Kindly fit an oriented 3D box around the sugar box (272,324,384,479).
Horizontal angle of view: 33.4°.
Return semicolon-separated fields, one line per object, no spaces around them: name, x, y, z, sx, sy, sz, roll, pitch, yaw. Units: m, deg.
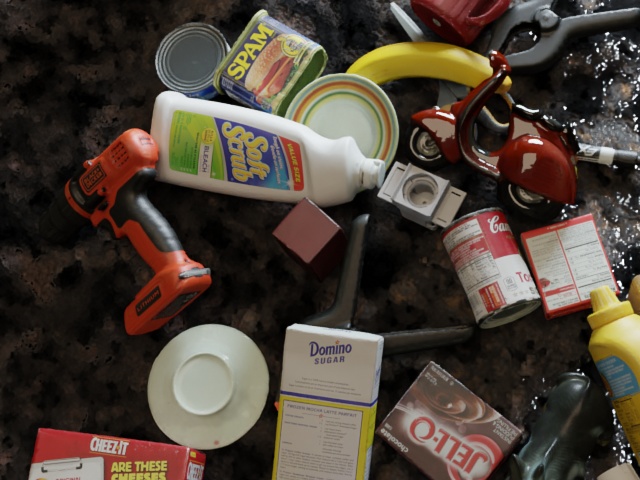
sugar box;0.006;0.174;1.033;0.093;0.048;0.176;7;91;12

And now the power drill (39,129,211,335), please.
power drill;-0.210;0.003;1.129;0.185;0.057;0.188;-38;76;31

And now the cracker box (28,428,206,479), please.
cracker box;-0.212;0.305;1.054;0.164;0.072;0.213;5;74;12

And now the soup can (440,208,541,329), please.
soup can;0.168;0.028;1.052;0.068;0.068;0.102;-22;71;5

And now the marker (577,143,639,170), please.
marker;0.267;-0.090;1.092;0.121;0.020;0.020;10;76;16

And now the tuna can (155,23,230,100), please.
tuna can;-0.140;-0.199;1.205;0.086;0.033;0.086;-3;73;11

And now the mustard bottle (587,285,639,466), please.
mustard bottle;0.289;0.131;0.956;0.058;0.096;0.192;-21;78;-7

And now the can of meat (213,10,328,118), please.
can of meat;-0.053;-0.187;1.171;0.084;0.057;0.102;33;84;16

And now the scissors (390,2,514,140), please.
scissors;0.121;-0.169;1.148;0.202;0.016;0.096;40;86;21

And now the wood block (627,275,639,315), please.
wood block;0.368;0.119;0.970;0.090;0.090;0.206;-23;71;5

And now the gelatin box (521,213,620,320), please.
gelatin box;0.246;0.027;1.056;0.073;0.030;0.089;-17;71;5

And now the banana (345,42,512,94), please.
banana;0.102;-0.176;1.131;0.198;0.037;0.069;-6;102;23

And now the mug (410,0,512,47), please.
mug;0.156;-0.255;1.122;0.081;0.093;0.117;-53;40;-1

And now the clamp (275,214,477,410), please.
clamp;0.041;0.102;1.066;0.164;0.036;0.210;40;96;7

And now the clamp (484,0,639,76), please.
clamp;0.250;-0.224;1.125;0.171;0.039;0.120;-46;64;2

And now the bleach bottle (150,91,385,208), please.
bleach bottle;-0.054;-0.093;1.125;0.251;0.068;0.102;9;95;18

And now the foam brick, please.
foam brick;-0.007;0.001;1.094;0.053;0.078;0.051;41;84;20

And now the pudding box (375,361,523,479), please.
pudding box;0.125;0.187;1.030;0.114;0.039;0.090;37;85;20
